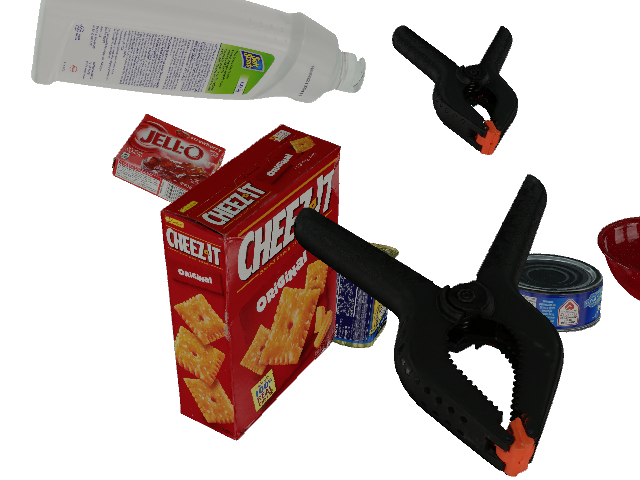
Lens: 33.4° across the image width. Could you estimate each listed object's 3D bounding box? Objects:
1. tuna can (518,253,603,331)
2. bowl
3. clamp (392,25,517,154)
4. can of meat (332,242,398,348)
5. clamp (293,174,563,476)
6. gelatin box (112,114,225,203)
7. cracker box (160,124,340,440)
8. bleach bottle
[{"bbox_3d":[0.176,0.039,0.831,0.086,0.034,0.086,0,19,0],"label":"tuna can"},{"bbox_3d":[0.380,0.030,1.159,0.162,0.055,0.162,0,26,0],"label":"bowl"},{"bbox_3d":[0.130,-0.150,1.006,0.120,0.171,0.039,0,-45,0],"label":"clamp"},{"bbox_3d":[0.040,0.054,1.086,0.057,0.084,0.102,10,15,14],"label":"can of meat"},{"bbox_3d":[0.072,0.041,0.621,0.164,0.210,0.036,-5,-44,-3],"label":"clamp"},{"bbox_3d":[-0.148,-0.077,1.043,0.089,0.073,0.030,25,-43,0],"label":"gelatin box"},{"bbox_3d":[-0.051,0.035,0.901,0.072,0.214,0.164,21,40,25],"label":"cracker box"},{"bbox_3d":[-0.090,-0.147,0.829,0.250,0.068,0.103,9,-31,-15],"label":"bleach bottle"}]
